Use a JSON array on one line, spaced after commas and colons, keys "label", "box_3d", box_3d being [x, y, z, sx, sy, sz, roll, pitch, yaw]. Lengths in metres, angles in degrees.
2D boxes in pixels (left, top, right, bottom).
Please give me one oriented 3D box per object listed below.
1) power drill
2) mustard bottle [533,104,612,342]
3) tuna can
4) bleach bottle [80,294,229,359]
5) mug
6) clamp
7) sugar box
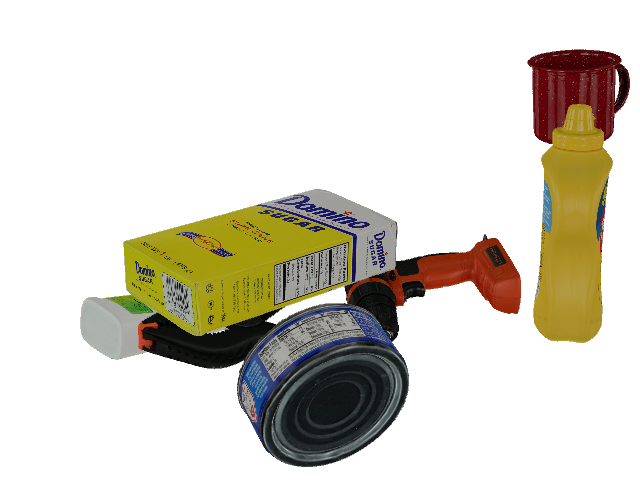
[{"label": "power drill", "box_3d": [0.120, 0.052, 1.173, 0.187, 0.057, 0.184, -4, 29, -5]}, {"label": "mustard bottle", "box_3d": [0.211, -0.018, 0.894, 0.058, 0.192, 0.096, 3, 19, 14]}, {"label": "tuna can", "box_3d": [0.002, 0.076, 0.553, 0.086, 0.086, 0.034, 0, 34, -29]}, {"label": "bleach bottle", "box_3d": [-0.198, 0.102, 1.478, 0.250, 0.068, 0.103, -10, 25, -43]}, {"label": "mug", "box_3d": [0.271, -0.150, 1.105, 0.117, 0.081, 0.093, -16, 24, -25]}, {"label": "clamp", "box_3d": [-0.062, 0.084, 0.997, 0.209, 0.036, 0.165, -9, 37, -19]}, {"label": "sugar box", "box_3d": [-0.040, 0.010, 0.757, 0.175, 0.048, 0.093, -20, 31, -35]}]
